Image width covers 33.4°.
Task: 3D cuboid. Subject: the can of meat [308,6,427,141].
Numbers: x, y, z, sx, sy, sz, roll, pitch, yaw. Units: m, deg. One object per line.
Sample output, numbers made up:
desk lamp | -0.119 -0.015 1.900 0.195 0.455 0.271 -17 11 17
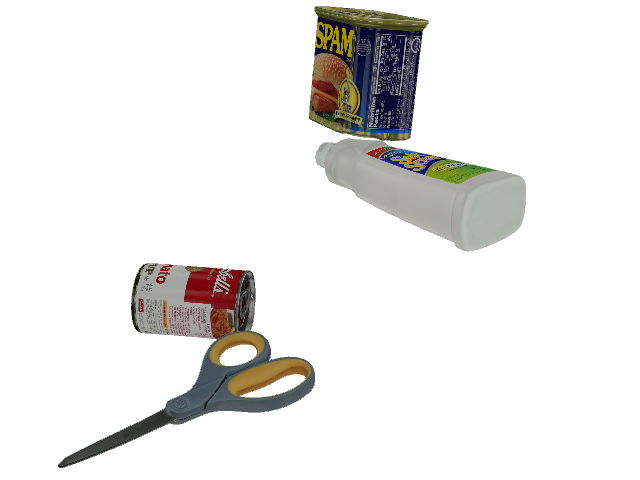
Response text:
can of meat | 0.031 -0.122 0.770 0.057 0.084 0.102 -1 16 -22

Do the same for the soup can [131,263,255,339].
soup can | -0.117 0.058 0.997 0.102 0.068 0.068 4 1 10

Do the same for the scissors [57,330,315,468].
scissors | -0.103 0.112 0.794 0.201 0.016 0.096 -11 34 -20

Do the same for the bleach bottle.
bleach bottle | 0.084 -0.060 1.103 0.102 0.068 0.251 -18 28 -40
